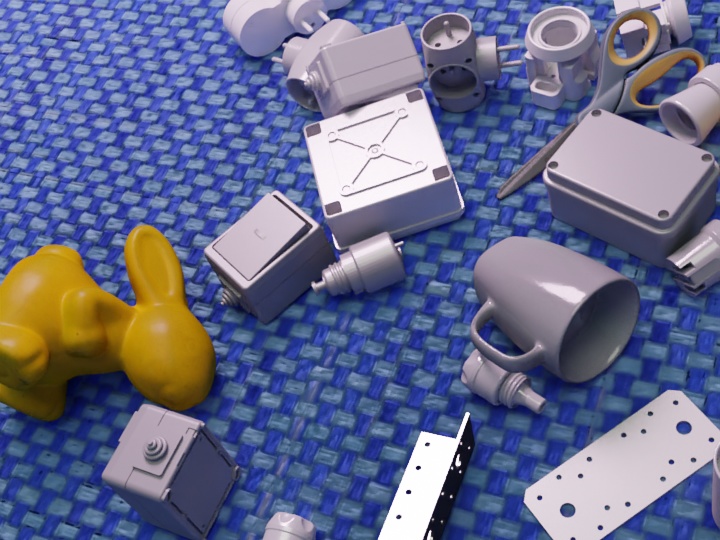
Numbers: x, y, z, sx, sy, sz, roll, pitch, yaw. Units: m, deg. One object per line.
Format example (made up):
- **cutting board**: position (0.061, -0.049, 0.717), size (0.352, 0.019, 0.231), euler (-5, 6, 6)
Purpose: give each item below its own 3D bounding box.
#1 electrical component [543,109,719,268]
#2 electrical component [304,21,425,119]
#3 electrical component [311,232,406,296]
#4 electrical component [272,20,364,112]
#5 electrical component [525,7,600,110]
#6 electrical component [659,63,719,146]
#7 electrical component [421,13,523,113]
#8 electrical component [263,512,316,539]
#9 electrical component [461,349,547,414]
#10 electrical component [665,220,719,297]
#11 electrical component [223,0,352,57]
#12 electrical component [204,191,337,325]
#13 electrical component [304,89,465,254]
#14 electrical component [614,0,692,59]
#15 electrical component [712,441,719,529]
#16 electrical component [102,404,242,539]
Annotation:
- **electrical component**: position (0.205, -0.064, 0.814), size (0.113, 0.057, 0.078), euler (30, 69, 31)
- **electrical component**: position (0.000, -0.164, 0.924), size (0.096, 0.062, 0.061), euler (-21, 89, -17)
- **electrical component**: position (0.000, 0.000, 0.843), size (0.078, 0.040, 0.040), euler (-23, 53, 0)
- **electrical component**: position (-0.044, -0.192, 0.988), size (0.079, 0.043, 0.077), euler (20, 64, 28)
- **electrical component**: position (0.171, -0.184, 0.909), size (0.058, 0.057, 0.078), euler (23, 65, 29)
- **electrical component**: position (0.271, -0.131, 0.848), size (0.055, 0.045, 0.045), euler (-38, 54, -12)
- **electrical component**: position (0.098, -0.177, 0.913), size (0.079, 0.077, 0.044), euler (-5, 55, 14)
- **electrical component**: position (-0.053, 0.197, 0.725), size (0.035, 0.035, 0.061), euler (8, 61, 22)
- **electrical component**: position (0.103, 0.081, 0.758), size (0.061, 0.035, 0.035), euler (31, 70, 30)
- **electrical component**: position (0.249, -0.007, 0.773), size (0.046, 0.040, 0.040), euler (-35, 53, -2)
- **electrical component**: position (-0.056, -0.250, 1.027), size (0.138, 0.052, 0.073), euler (-34, 53, -8)
- **electrical component**: position (-0.077, -0.008, 0.859), size (0.096, 0.061, 0.062), euler (-41, 55, -13)
- **electrical component**: position (0.018, -0.081, 0.884), size (0.109, 0.056, 0.108), euler (-18, 53, 4)
- **electrical component**: position (0.249, -0.210, 0.911), size (0.055, 0.048, 0.066), euler (-13, 53, 17)
- **electrical component**: position (0.253, 0.123, 0.656), size (0.079, 0.077, 0.043), euler (-29, 53, -4)
- **electrical component**: position (-0.136, 0.139, 0.752), size (0.061, 0.096, 0.061), euler (13, 61, 25)
